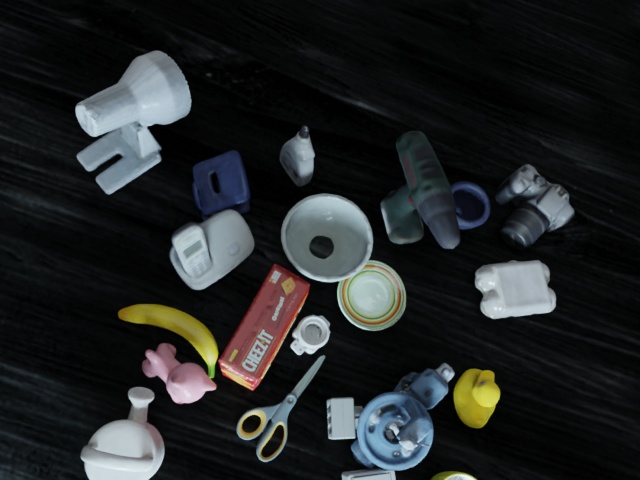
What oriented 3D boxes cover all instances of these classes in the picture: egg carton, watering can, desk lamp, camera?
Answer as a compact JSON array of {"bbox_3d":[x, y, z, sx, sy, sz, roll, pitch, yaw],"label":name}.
[{"bbox_3d":[0.370,0.093,1.086,0.150,0.069,0.107,-6,73,-11],"label":"egg carton"},{"bbox_3d":[-0.290,0.308,0.840,0.101,0.194,0.173,-5,73,-11],"label":"watering can"},{"bbox_3d":[-0.325,-0.203,0.987,0.203,0.213,0.118,-41,82,-18],"label":"desk lamp"},{"bbox_3d":[0.410,-0.059,1.125,0.143,0.100,0.137,45,71,6],"label":"camera"}]

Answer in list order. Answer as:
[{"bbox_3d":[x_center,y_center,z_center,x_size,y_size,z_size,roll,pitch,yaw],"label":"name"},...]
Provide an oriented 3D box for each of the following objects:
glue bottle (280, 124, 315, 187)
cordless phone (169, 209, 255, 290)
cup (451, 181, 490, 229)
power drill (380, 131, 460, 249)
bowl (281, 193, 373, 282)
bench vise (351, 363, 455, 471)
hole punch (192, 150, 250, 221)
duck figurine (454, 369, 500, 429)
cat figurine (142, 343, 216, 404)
[{"bbox_3d":[-0.036,-0.163,1.044,0.037,0.173,0.078,-30,79,-17],"label":"glue bottle"},{"bbox_3d":[-0.183,0.000,0.961,0.148,0.185,0.094,-40,82,-18],"label":"cordless phone"},{"bbox_3d":[0.259,-0.045,1.098,0.091,0.095,0.118,40,71,5],"label":"cup"},{"bbox_3d":[0.177,-0.068,1.031,0.076,0.208,0.229,-10,74,-12],"label":"power drill"},{"bbox_3d":[0.010,0.004,1.051,0.167,0.074,0.167,3,72,-9],"label":"bowl"},{"bbox_3d":[0.139,0.270,0.911,0.121,0.219,0.207,28,70,1],"label":"bench vise"},{"bbox_3d":[-0.181,-0.096,1.042,0.101,0.091,0.108,-13,75,-13],"label":"hole punch"},{"bbox_3d":[0.283,0.276,1.004,0.077,0.086,0.104,14,71,-4],"label":"duck figurine"},{"bbox_3d":[-0.230,0.217,0.920,0.128,0.117,0.067,38,71,4],"label":"cat figurine"}]
